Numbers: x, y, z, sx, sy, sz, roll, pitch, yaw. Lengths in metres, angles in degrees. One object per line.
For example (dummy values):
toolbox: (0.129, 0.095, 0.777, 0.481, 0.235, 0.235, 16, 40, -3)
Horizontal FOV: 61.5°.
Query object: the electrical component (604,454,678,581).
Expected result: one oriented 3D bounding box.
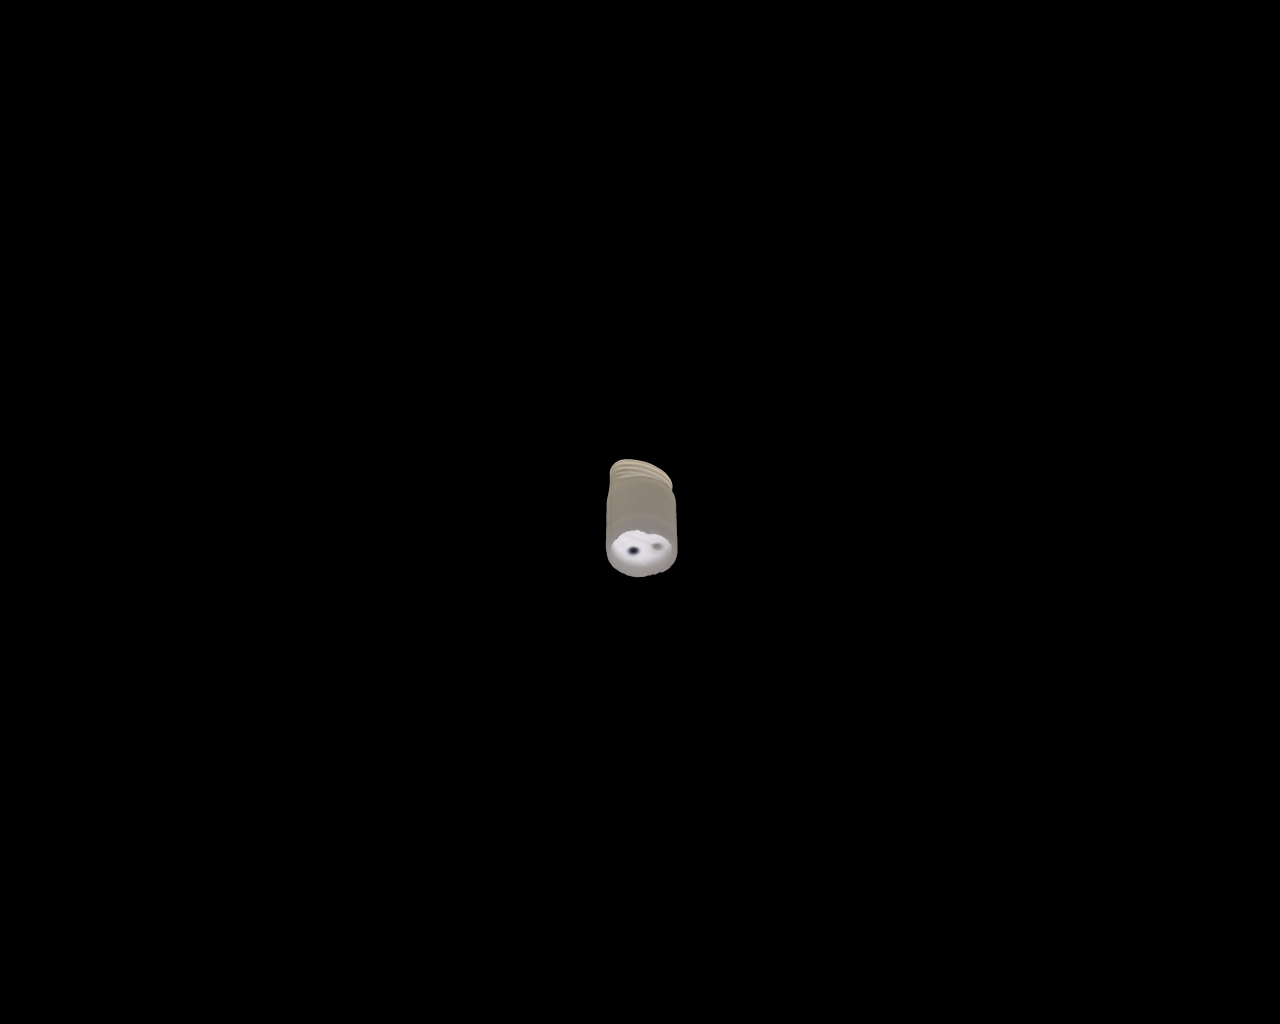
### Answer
electrical component: (0.001, -0.003, 0.650, 0.043, 0.043, 0.081, 0, 45, 0)
